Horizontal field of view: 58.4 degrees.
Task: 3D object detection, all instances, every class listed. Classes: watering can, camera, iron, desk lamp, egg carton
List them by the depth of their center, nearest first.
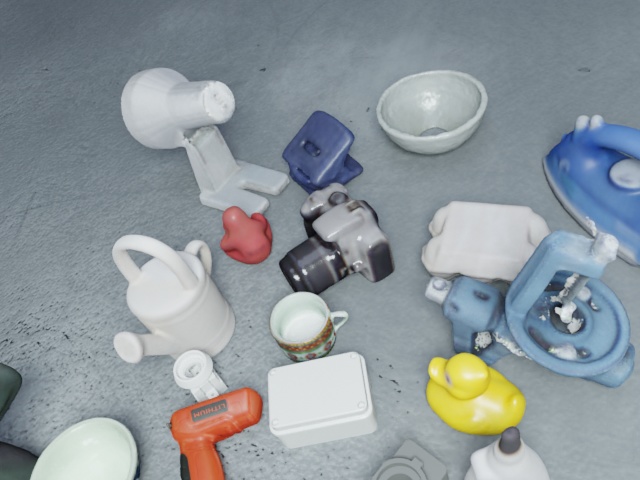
[{"bbox_3d":[0.368,-0.080,0.687,0.119,0.142,0.257,-33,49,-11],"label":"iron"},{"bbox_3d":[-0.183,0.068,0.696,0.101,0.194,0.172,-11,49,9],"label":"watering can"},{"bbox_3d":[0.206,0.007,0.711,0.150,0.069,0.107,5,53,21],"label":"egg carton"},{"bbox_3d":[0.007,0.003,0.756,0.137,0.101,0.142,-32,49,-10],"label":"camera"},{"bbox_3d":[-0.174,-0.156,0.870,0.202,0.214,0.118,17,58,29],"label":"desk lamp"}]

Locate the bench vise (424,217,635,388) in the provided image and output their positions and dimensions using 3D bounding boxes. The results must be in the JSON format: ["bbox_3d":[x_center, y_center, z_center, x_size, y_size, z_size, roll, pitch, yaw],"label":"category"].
[{"bbox_3d":[0.203,0.067,0.560,0.207,0.220,0.121,-3,50,15],"label":"bench vise"}]

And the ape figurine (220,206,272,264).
[{"bbox_3d":[-0.109,-0.013,0.811,0.078,0.092,0.076,-28,48,-6],"label":"ape figurine"}]

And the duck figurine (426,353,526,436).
[{"bbox_3d":[0.159,0.151,0.592,0.104,0.086,0.077,14,56,27],"label":"duck figurine"}]

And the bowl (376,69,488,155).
[{"bbox_3d":[0.173,-0.184,0.880,0.167,0.075,0.167,-9,49,10],"label":"bowl"}]

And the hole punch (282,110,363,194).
[{"bbox_3d":[-0.001,-0.130,0.877,0.101,0.091,0.108,-36,50,-13],"label":"hole punch"}]

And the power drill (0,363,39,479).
[{"bbox_3d":[-0.355,0.253,0.583,0.075,0.209,0.229,-2,50,16],"label":"power drill"}]

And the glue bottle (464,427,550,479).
[{"bbox_3d":[0.161,0.198,0.493,0.078,0.173,0.037,-15,48,5],"label":"glue bottle"}]
